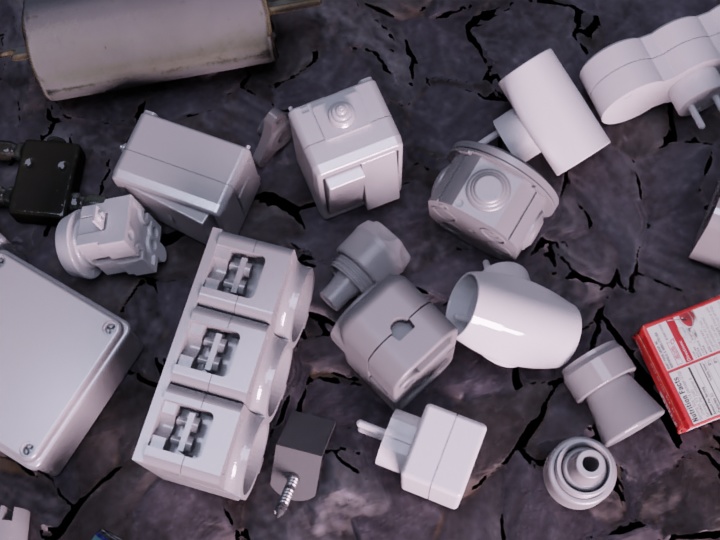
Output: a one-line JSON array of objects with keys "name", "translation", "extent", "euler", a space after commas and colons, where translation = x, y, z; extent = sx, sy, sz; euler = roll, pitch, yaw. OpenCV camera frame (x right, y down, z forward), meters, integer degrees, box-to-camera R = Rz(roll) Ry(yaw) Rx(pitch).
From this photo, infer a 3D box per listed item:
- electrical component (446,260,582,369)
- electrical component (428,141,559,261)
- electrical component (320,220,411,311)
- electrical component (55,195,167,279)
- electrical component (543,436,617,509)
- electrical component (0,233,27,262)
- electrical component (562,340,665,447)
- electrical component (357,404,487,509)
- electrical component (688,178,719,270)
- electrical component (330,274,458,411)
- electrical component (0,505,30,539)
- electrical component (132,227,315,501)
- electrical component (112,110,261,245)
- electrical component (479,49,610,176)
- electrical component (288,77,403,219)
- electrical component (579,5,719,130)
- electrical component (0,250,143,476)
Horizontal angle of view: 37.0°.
[{"name": "electrical component", "translation": [0.097, 0.022, 0.708], "extent": [0.077, 0.044, 0.079], "euler": [17, 35, -19]}, {"name": "electrical component", "translation": [0.087, -0.046, 0.717], "extent": [0.080, 0.080, 0.051], "euler": [29, 80, 11]}, {"name": "electrical component", "translation": [0.000, 0.000, 0.723], "extent": [0.043, 0.043, 0.062], "euler": [41, 79, 14]}, {"name": "electrical component", "translation": [-0.172, -0.020, 0.729], "extent": [0.055, 0.066, 0.048], "euler": [-9, 59, 16]}, {"name": "electrical component", "translation": [0.138, 0.124, 0.666], "extent": [0.043, 0.062, 0.043], "euler": [-1, 72, 2]}, {"name": "electrical component", "translation": [-0.283, -0.013, 0.735], "extent": [0.077, 0.047, 0.065], "euler": [39, 77, 13]}, {"name": "electrical component", "translation": [0.161, 0.079, 0.690], "extent": [0.045, 0.045, 0.055], "euler": [-28, 72, -7]}, {"name": "electrical component", "translation": [0.034, 0.111, 0.673], "extent": [0.077, 0.065, 0.047], "euler": [20, 73, 9]}, {"name": "electrical component", "translation": [0.270, -0.054, 0.713], "extent": [0.057, 0.078, 0.113], "euler": [23, 74, 12]}, {"name": "electrical component", "translation": [0.021, 0.044, 0.680], "extent": [0.054, 0.095, 0.059], "euler": [-42, 75, -11]}, {"name": "electrical component", "translation": [-0.228, 0.174, 0.676], "extent": [0.040, 0.040, 0.046], "euler": [0, 65, 2]}, {"name": "electrical component", "translation": [-0.080, 0.063, 0.680], "extent": [0.062, 0.089, 0.150], "euler": [15, 73, 7]}, {"name": "electrical component", "translation": [-0.125, -0.061, 0.738], "extent": [0.096, 0.061, 0.061], "euler": [20, 74, 8]}, {"name": "electrical component", "translation": [0.120, -0.100, 0.749], "extent": [0.079, 0.044, 0.077], "euler": [-33, 90, 15]}, {"name": "electrical component", "translation": [-0.007, -0.079, 0.721], "extent": [0.062, 0.096, 0.061], "euler": [-22, 73, -6]}, {"name": "electrical component", "translation": [0.232, -0.133, 0.754], "extent": [0.138, 0.052, 0.073], "euler": [-21, 72, -5]}, {"name": "electrical component", "translation": [-0.218, 0.061, 0.703], "extent": [0.109, 0.056, 0.108], "euler": [29, 75, 11]}]
